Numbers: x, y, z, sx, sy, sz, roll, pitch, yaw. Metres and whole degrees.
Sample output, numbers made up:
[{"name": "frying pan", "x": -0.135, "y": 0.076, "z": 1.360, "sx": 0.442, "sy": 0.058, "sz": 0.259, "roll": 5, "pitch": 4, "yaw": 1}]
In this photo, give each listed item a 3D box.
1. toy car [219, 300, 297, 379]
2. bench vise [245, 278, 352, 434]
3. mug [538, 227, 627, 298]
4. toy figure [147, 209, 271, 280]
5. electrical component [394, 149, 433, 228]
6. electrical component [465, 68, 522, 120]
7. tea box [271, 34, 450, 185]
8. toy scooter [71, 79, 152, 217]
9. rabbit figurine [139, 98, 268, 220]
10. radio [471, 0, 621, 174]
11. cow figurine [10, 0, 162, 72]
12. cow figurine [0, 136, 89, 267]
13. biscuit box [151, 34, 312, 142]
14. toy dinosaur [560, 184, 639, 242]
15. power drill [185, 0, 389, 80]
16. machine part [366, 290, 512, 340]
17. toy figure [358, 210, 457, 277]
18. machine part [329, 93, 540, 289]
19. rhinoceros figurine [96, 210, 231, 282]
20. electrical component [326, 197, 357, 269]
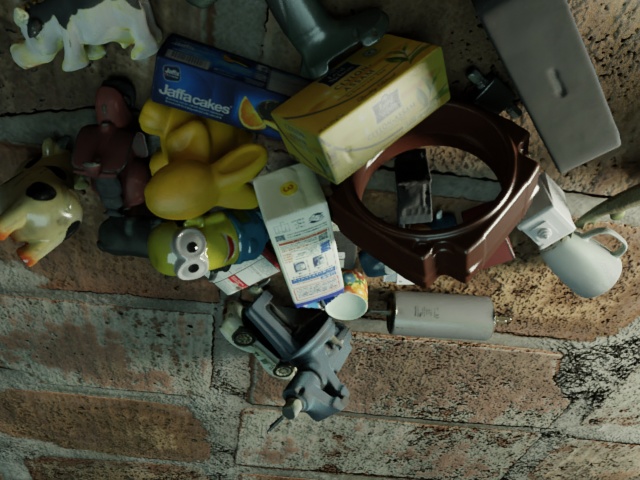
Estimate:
[{"name": "toy car", "x": -0.106, "y": 0.182, "z": 0.968, "sx": 0.056, "sy": 0.073, "sz": 0.201, "roll": -26, "pitch": 128, "yaw": 20}, {"name": "bench vise", "x": -0.045, "y": 0.177, "z": 0.896, "sx": 0.240, "sy": 0.224, "sz": 0.129, "roll": 48, "pitch": 137, "yaw": -4}, {"name": "mug", "x": 0.390, "y": 0.021, "z": 0.801, "sx": 0.107, "sy": 0.081, "sz": 0.109, "roll": 32, "pitch": 132, "yaw": -14}, {"name": "toy figure", "x": -0.136, "y": 0.001, "z": 0.704, "sx": 0.089, "sy": 0.180, "sz": 0.082, "roll": -13, "pitch": 96, "yaw": 46}, {"name": "electrical component", "x": 0.127, "y": -0.056, "z": 0.735, "sx": 0.048, "sy": 0.075, "sz": 0.119, "roll": -5, "pitch": 130, "yaw": 9}, {"name": "electrical component", "x": 0.201, "y": -0.166, "z": 0.657, "sx": 0.094, "sy": 0.021, "sz": 0.063, "roll": 31, "pitch": 116, "yaw": -27}, {"name": "tea box", "x": 0.045, "y": -0.146, "z": 0.581, "sx": 0.169, "sy": 0.098, "sz": 0.068, "roll": -40, "pitch": 134, "yaw": -14}, {"name": "toy scooter", "x": -0.257, "y": -0.093, "z": 0.665, "sx": 0.075, "sy": 0.135, "sz": 0.183, "roll": 4, "pitch": 135, "yaw": -5}, {"name": "rabbit figurine", "x": -0.148, "y": -0.082, "z": 0.649, "sx": 0.162, "sy": 0.173, "sz": 0.121, "roll": 13, "pitch": 129, "yaw": -5}, {"name": "radio", "x": 0.230, "y": -0.192, "z": 0.562, "sx": 0.073, "sy": 0.131, "sz": 0.229, "roll": -26, "pitch": 128, "yaw": 24}, {"name": "cow figurine", "x": -0.262, "y": -0.236, "z": 0.574, "sx": 0.167, "sy": 0.068, "sz": 0.098, "roll": -8, "pitch": 128, "yaw": 4}, {"name": "cow figurine", "x": -0.346, "y": -0.060, "z": 0.674, "sx": 0.127, "sy": 0.195, "sz": 0.085, "roll": -36, "pitch": 127, "yaw": -14}, {"name": "biscuit box", "x": -0.092, "y": -0.173, "z": 0.636, "sx": 0.203, "sy": 0.059, "sz": 0.062, "roll": 15, "pitch": 132, "yaw": -13}, {"name": "toy dinosaur", "x": 0.543, "y": -0.098, "z": 0.668, "sx": 0.472, "sy": 0.105, "sz": 0.198, "roll": -13, "pitch": 134, "yaw": 16}, {"name": "power drill", "x": -0.018, "y": -0.274, "z": 0.526, "sx": 0.232, "sy": 0.086, "sz": 0.207, "roll": -28, "pitch": 131, "yaw": 27}, {"name": "machine part", "x": 0.201, "y": 0.127, "z": 0.907, "sx": 0.243, "sy": 0.079, "sz": 0.079, "roll": 5, "pitch": 134, "yaw": -3}, {"name": "toy figure", "x": 0.135, "y": 0.009, "z": 0.803, "sx": 0.154, "sy": 0.058, "sz": 0.064, "roll": -24, "pitch": 166, "yaw": 12}, {"name": "machine part", "x": 0.124, "y": -0.065, "z": 0.613, "sx": 0.201, "sy": 0.202, "sz": 0.087, "roll": -47, "pitch": 153, "yaw": -13}, {"name": "rhinoceros figurine", "x": -0.217, "y": 0.001, "z": 0.771, "sx": 0.190, "sy": 0.112, "sz": 0.073, "roll": 13, "pitch": 130, "yaw": -11}, {"name": "electrical component", "x": -0.002, "y": -0.002, "z": 0.801, "sx": 0.115, "sy": 0.058, "sz": 0.134, "roll": 4, "pitch": 134, "yaw": 0}]
